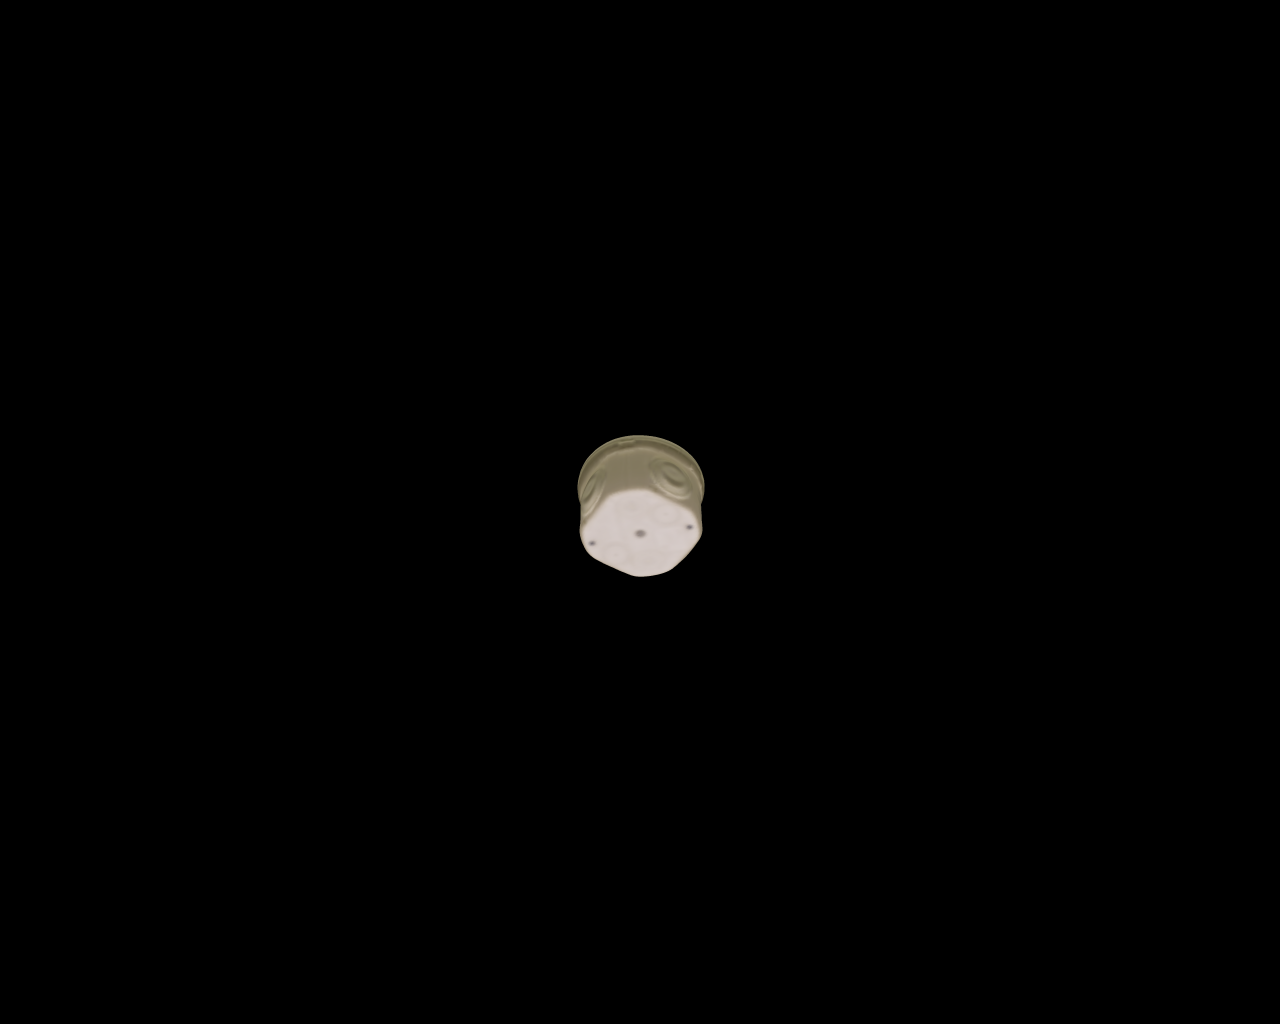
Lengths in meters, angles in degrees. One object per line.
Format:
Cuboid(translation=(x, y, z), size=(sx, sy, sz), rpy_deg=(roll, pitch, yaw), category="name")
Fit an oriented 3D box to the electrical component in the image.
Cuboid(translation=(0.001, -0.003, 0.650), size=(0.080, 0.080, 0.051), rpy_deg=(0, 40, 0), category="electrical component")
